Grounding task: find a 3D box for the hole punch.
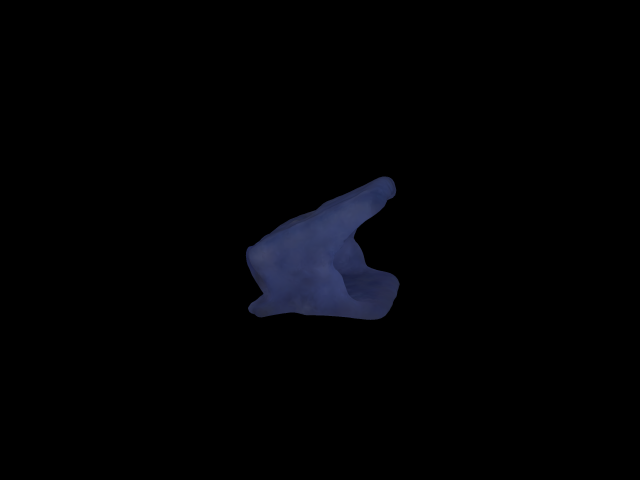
[{"bbox_3d":[0.004,0.001,0.400,0.101,0.091,0.109,2,11,12],"label":"hole punch"}]
